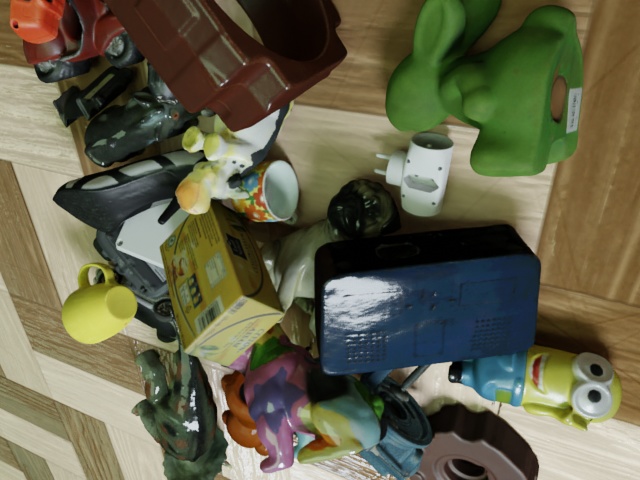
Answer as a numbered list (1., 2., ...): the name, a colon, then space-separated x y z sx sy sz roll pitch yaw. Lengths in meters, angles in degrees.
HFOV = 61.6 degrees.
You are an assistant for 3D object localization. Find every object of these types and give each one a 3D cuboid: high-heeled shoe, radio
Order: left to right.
1. high-heeled shoe: -0.230 -0.083 0.691 0.249 0.145 0.086 10 143 28
2. radio: 0.107 0.061 0.565 0.230 0.073 0.130 -7 119 -4

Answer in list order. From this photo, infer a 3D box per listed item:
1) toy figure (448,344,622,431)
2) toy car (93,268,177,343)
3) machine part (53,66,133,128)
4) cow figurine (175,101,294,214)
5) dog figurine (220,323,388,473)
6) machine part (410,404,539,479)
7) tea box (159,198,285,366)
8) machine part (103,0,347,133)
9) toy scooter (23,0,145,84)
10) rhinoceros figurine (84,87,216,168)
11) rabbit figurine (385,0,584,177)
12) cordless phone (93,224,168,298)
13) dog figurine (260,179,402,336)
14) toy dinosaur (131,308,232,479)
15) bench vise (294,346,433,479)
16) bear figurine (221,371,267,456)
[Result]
1. toy figure: 0.239 0.151 0.607 0.180 0.089 0.082 5 92 24
2. toy car: -0.296 0.107 0.901 0.202 0.056 0.073 24 135 16
3. machine part: -0.301 -0.187 0.706 0.139 0.084 0.039 -3 141 40
4. cow figurine: -0.095 -0.102 0.595 0.068 0.098 0.167 36 105 37
5. dog figurine: -0.033 0.151 0.642 0.192 0.108 0.219 -26 75 28
6. machine part: 0.208 0.311 0.748 0.180 0.056 0.179 14 125 20
7. tea box: -0.116 0.043 0.609 0.098 0.170 0.068 -42 135 16
8. machine part: -0.080 -0.209 0.475 0.087 0.201 0.201 -27 104 38
9. toy scooter: -0.297 -0.267 0.645 0.184 0.075 0.135 -2 118 27
10. rhinoceros figurine: -0.197 -0.151 0.636 0.190 0.112 0.073 -22 103 17
11. rabbit figurine: 0.125 -0.136 0.469 0.170 0.121 0.158 14 123 40
12. cordless phone: -0.296 0.030 0.848 0.184 0.089 0.146 -22 109 49
13. dog figurine: 0.002 0.000 0.656 0.190 0.121 0.173 -58 43 8
14. toy dinosaur: -0.215 0.286 0.866 0.192 0.131 0.404 49 149 23
15. bench vise: 0.077 0.187 0.704 0.224 0.129 0.240 45 108 16
16. bear figurine: -0.092 0.261 0.862 0.120 0.132 0.195 35 152 19
